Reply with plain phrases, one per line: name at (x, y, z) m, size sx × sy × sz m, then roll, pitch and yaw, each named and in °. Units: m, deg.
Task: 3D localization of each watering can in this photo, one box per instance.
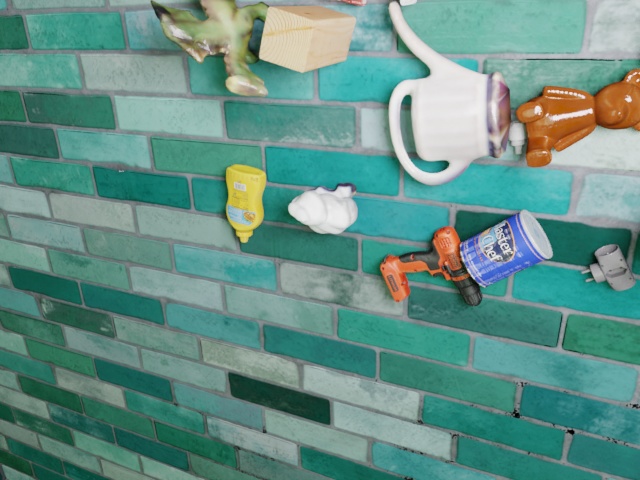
watering can at (0.231, -0.265, 0.946) m, size 0.224 × 0.106 × 0.342 m, roll 1°, pitch 112°, yaw 24°

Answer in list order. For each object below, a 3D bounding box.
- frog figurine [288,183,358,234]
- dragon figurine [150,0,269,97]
frog figurine at (0.003, -0.056, 1.110) m, size 0.138 × 0.162 × 0.120 m, roll 14°, pitch 118°, yaw 19°
dragon figurine at (-0.223, -0.449, 1.006) m, size 0.120 × 0.247 × 0.409 m, roll -33°, pitch 98°, yaw 37°
